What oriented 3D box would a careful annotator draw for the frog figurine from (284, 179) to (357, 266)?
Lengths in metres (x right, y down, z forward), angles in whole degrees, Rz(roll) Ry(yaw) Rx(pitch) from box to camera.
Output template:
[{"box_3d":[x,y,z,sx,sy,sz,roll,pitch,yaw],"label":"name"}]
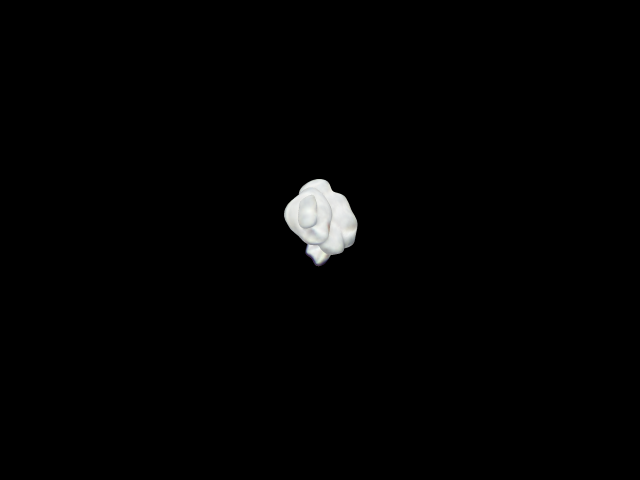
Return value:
[{"box_3d":[0.003,-0.043,0.850,0.123,0.140,0.156,-6,-26,-3],"label":"frog figurine"}]
